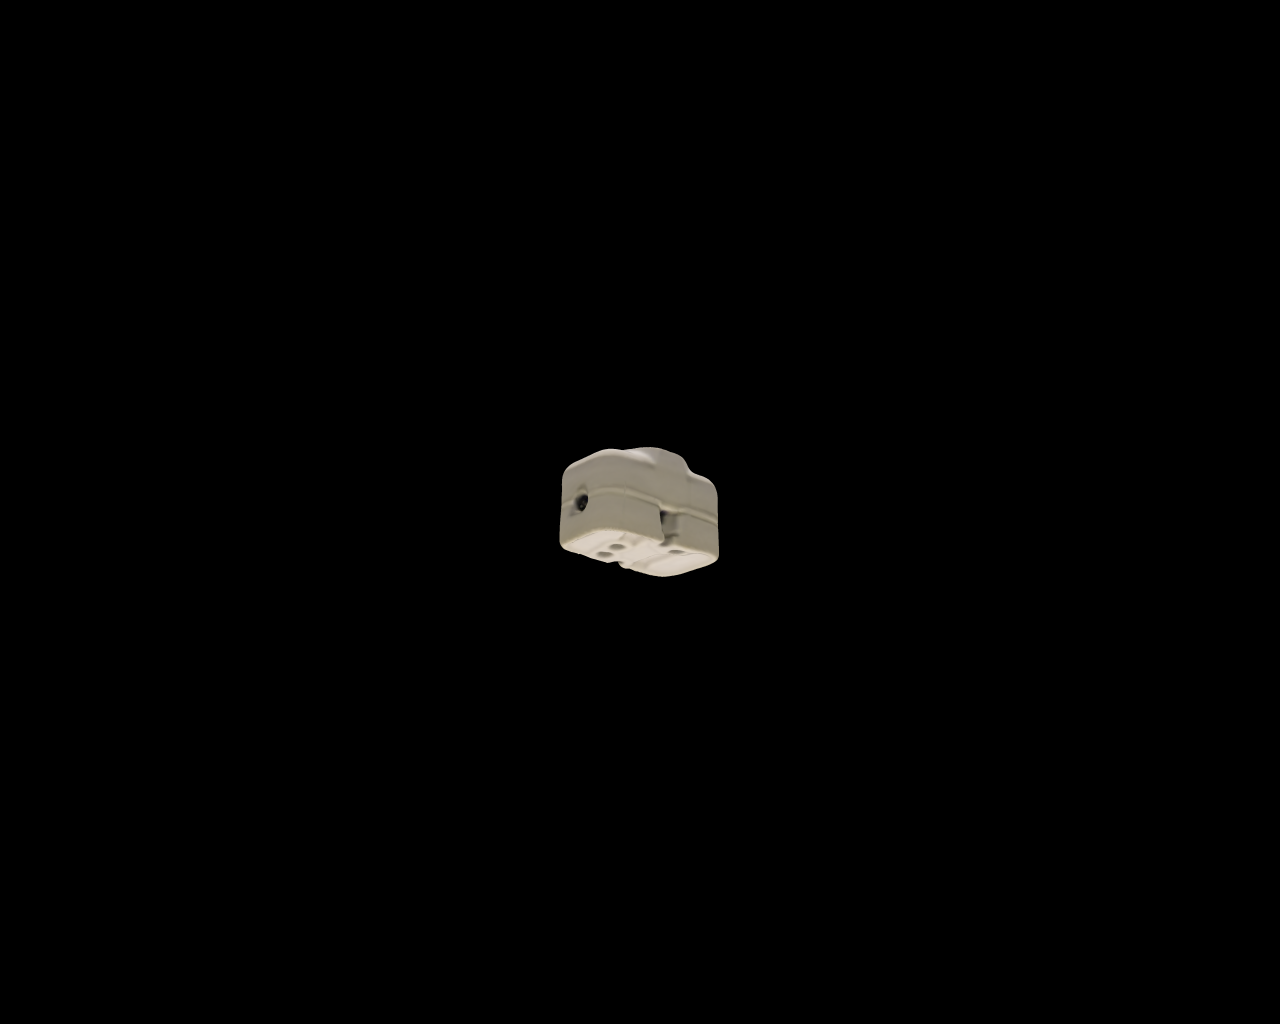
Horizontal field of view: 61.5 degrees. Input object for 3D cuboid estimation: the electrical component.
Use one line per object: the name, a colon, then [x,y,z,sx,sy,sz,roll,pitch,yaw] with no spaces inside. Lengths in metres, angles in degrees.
electrical component: [0.001,-0.003,0.650,0.095,0.059,0.053,17,-27,-38]
